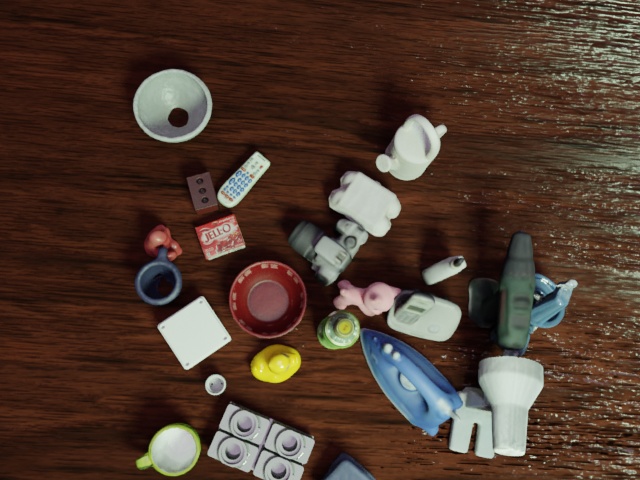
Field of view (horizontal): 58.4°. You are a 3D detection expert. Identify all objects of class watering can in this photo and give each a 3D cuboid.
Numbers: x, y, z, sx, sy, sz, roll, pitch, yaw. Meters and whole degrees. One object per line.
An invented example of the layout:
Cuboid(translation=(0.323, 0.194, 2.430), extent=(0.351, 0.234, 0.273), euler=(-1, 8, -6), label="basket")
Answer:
Cuboid(translation=(0.200, -0.198, 1.225), extent=(0.101, 0.194, 0.173), euler=(35, 78, 3), label="watering can")

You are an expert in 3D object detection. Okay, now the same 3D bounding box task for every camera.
Cuboid(translation=(0.011, 0.004, 1.214), extent=(0.137, 0.100, 0.143), euler=(37, 78, 3), label="camera")

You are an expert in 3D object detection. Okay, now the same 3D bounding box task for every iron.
Cuboid(translation=(0.179, 0.273, 1.155), extent=(0.119, 0.141, 0.258), euler=(-43, 85, -12), label="iron")

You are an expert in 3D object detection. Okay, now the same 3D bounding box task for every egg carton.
Cuboid(translation=(0.099, -0.081, 1.256), extent=(0.150, 0.069, 0.107), euler=(32, 77, 2), label="egg carton")

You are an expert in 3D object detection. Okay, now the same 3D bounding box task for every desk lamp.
Cuboid(translation=(0.347, 0.332, 1.122), extent=(0.118, 0.213, 0.203), euler=(12, 78, -2), label="desk lamp")

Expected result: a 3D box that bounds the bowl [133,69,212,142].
Cuboid(translation=(-0.317, -0.282, 1.255), extent=(0.167, 0.074, 0.167), euler=(1, 78, -5), label="bowl")

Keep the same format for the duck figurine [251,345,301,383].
Cuboid(translation=(-0.089, 0.251, 1.162), extent=(0.104, 0.086, 0.077), euler=(-11, 80, -7), label="duck figurine")

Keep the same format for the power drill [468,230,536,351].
Cuboid(translation=(0.374, 0.110, 1.172), extent=(0.075, 0.208, 0.230), euler=(4, 78, -4), label="power drill")

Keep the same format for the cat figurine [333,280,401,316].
Cuboid(translation=(0.098, 0.118, 1.191), extent=(0.128, 0.117, 0.067), euler=(11, 78, -3), label="cat figurine")

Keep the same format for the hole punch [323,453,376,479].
Cuboid(translation=(0.058, 0.492, 1.124), extent=(0.108, 0.091, 0.101), euler=(39, 78, 3), label="hole punch")

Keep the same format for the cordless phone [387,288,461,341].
Cuboid(translation=(0.222, 0.147, 1.162), extent=(0.147, 0.185, 0.094), euler=(13, 78, -2), label="cordless phone")

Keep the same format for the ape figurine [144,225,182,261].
Cuboid(translation=(-0.330, 0.004, 1.186), extent=(0.076, 0.092, 0.078), euler=(-1, 79, -5), label="ape figurine")

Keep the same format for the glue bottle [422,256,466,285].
Cuboid(translation=(0.268, 0.057, 1.191), extent=(0.078, 0.173, 0.037), euler=(-23, 81, -9), label="glue bottle")

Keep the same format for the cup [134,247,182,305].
Cuboid(translation=(-0.321, 0.078, 1.171), extent=(0.091, 0.095, 0.118), euler=(4, 78, -4), label="cup")

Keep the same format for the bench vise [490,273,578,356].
Cuboid(translation=(0.446, 0.156, 1.163), extent=(0.121, 0.219, 0.207), euler=(13, 78, -2), label="bench vise")
